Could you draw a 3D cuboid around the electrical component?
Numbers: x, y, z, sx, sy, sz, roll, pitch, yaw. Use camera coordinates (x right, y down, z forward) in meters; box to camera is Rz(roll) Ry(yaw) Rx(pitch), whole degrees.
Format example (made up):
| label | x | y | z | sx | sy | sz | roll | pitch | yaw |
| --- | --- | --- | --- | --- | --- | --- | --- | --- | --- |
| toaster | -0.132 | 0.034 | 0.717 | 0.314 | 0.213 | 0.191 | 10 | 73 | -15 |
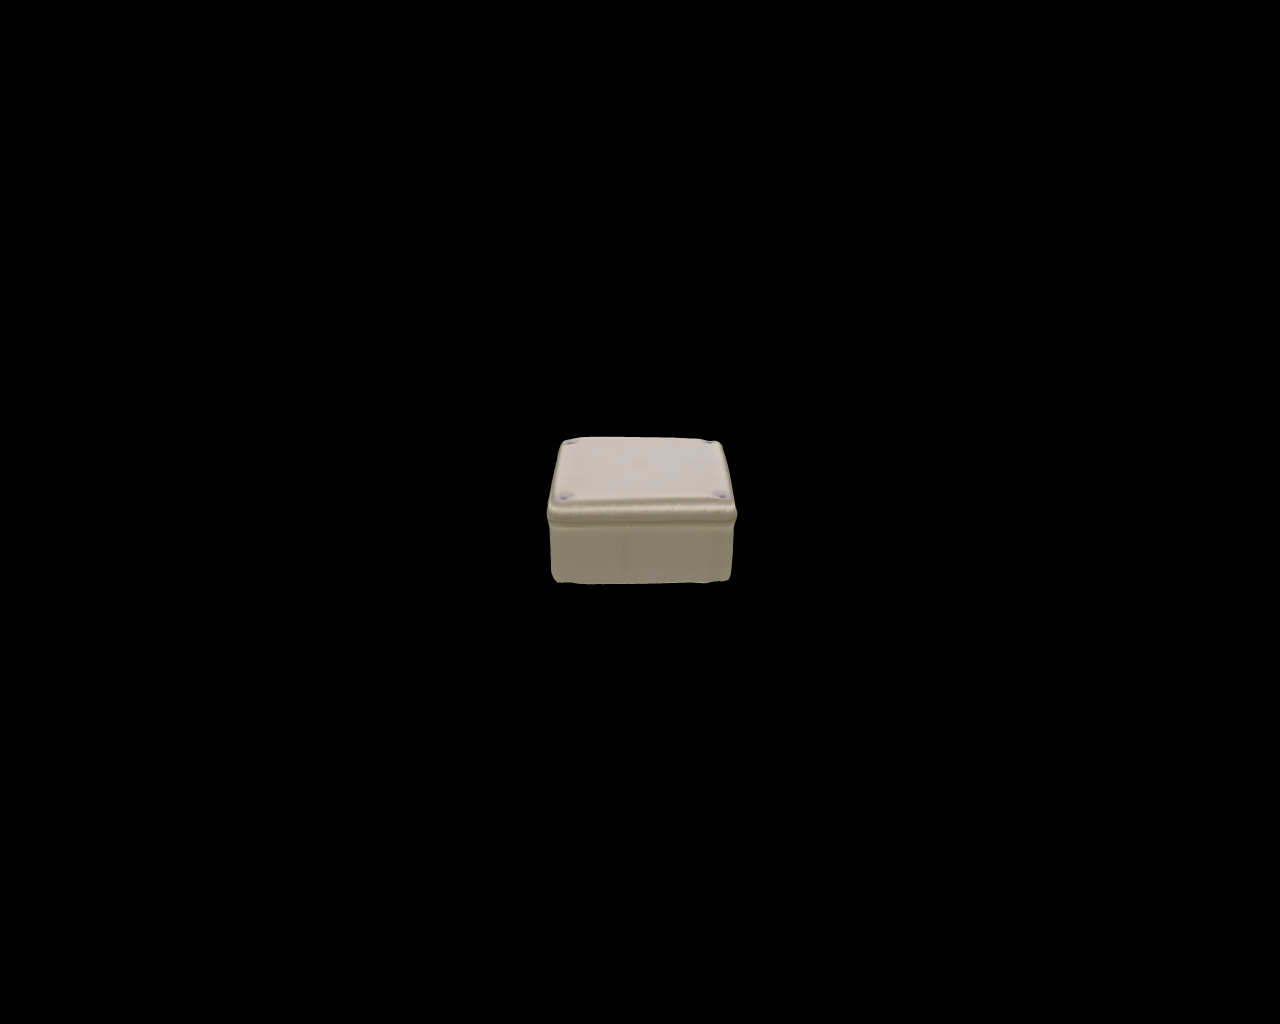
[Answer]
| label | x | y | z | sx | sy | sz | roll | pitch | yaw |
| --- | --- | --- | --- | --- | --- | --- | --- | --- | --- |
| electrical component | 0.001 | -0.003 | 0.650 | 0.109 | 0.056 | 0.109 | 0 | 24 | 0 |
